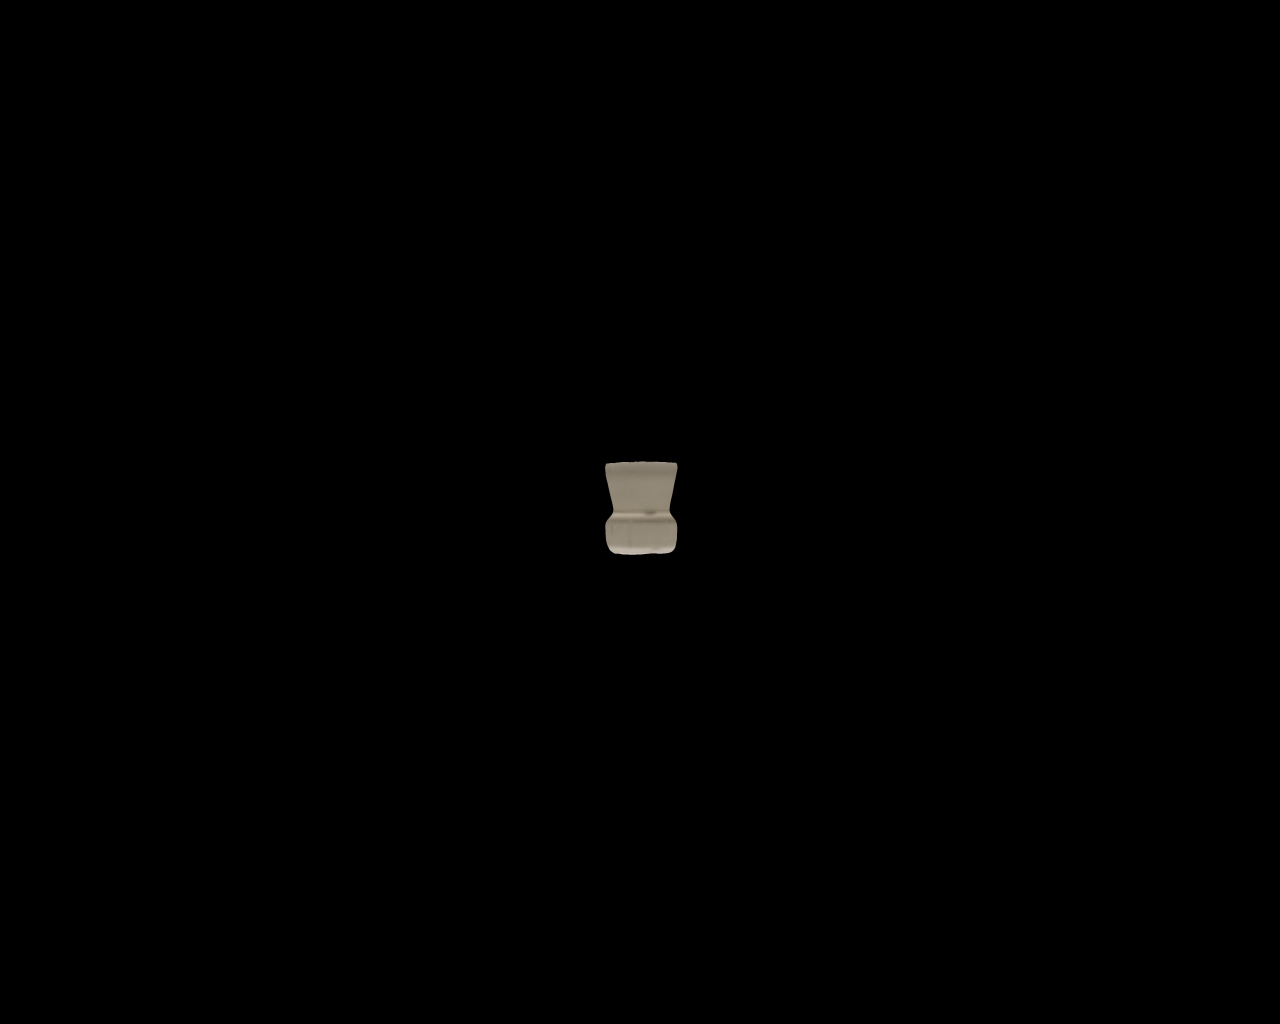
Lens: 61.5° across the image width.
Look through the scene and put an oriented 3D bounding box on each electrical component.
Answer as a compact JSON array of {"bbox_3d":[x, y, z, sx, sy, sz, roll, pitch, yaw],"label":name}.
[{"bbox_3d":[0.001,-0.003,0.650,0.045,0.055,0.045,0,0,0],"label":"electrical component"}]
